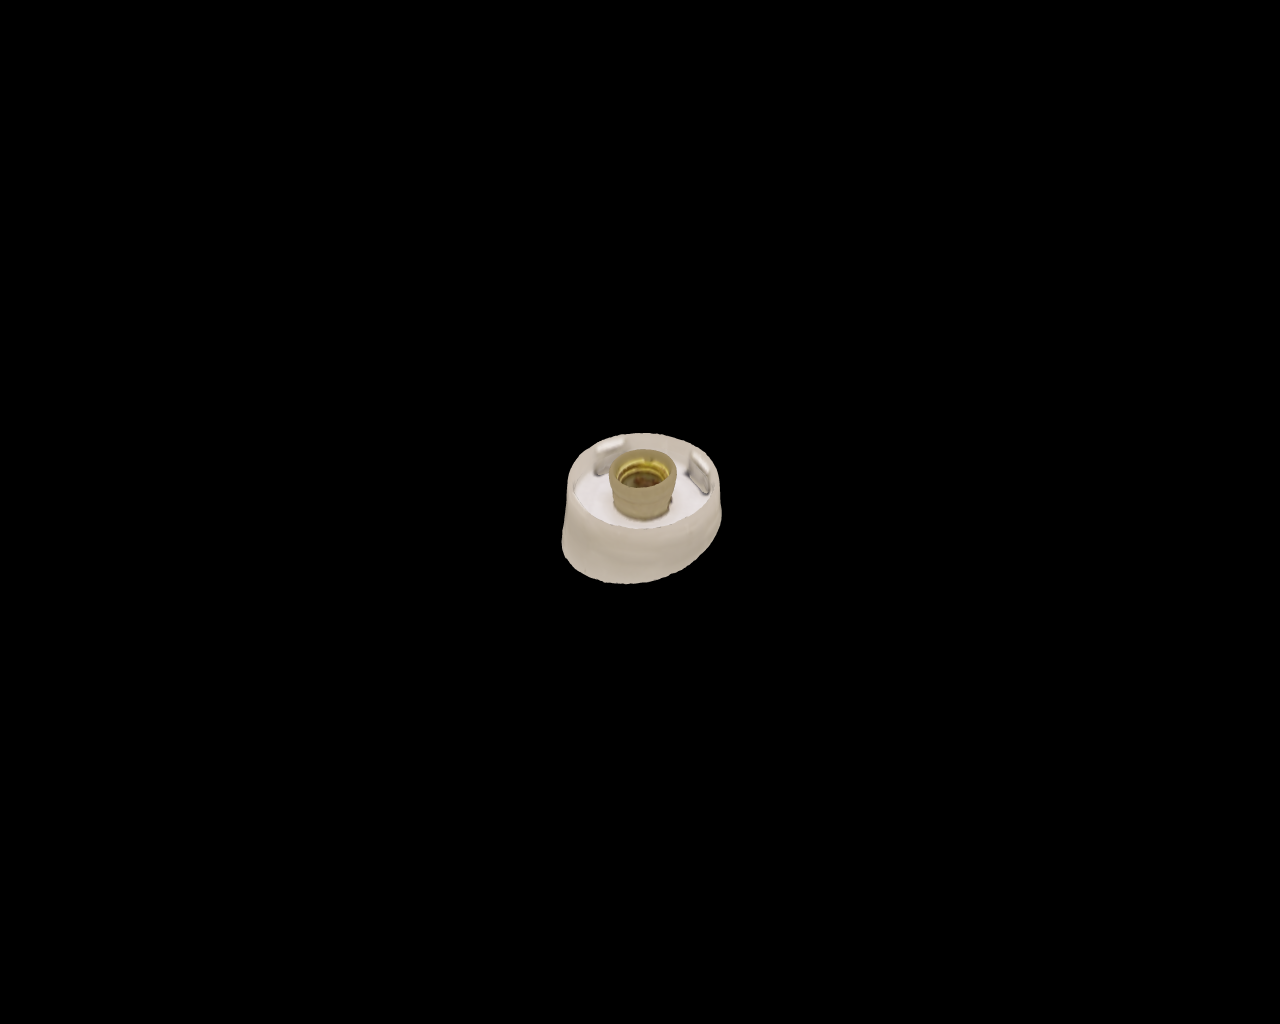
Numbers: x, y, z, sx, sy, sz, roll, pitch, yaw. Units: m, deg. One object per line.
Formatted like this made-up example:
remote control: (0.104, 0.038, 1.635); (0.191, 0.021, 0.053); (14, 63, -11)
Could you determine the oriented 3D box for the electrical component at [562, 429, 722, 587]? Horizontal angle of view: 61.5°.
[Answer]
electrical component: (0.001, -0.003, 0.650); (0.099, 0.064, 0.099); (0, 42, 0)
